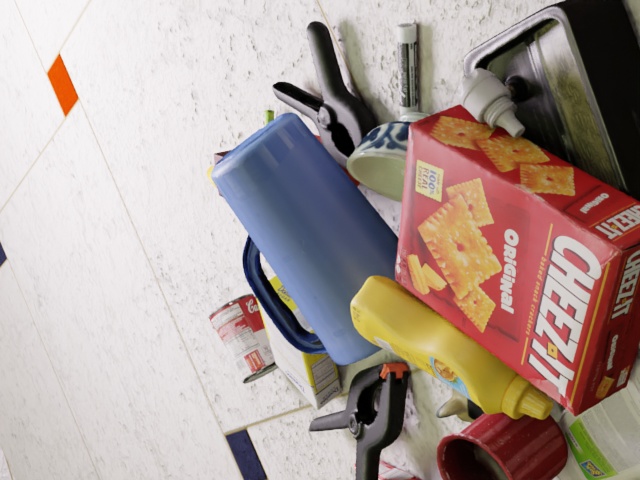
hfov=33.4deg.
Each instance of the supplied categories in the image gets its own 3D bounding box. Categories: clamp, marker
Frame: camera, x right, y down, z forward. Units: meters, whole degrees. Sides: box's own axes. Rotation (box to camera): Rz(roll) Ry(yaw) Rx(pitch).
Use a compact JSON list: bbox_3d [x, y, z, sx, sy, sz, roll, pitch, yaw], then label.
[{"bbox_3d":[0.017,-0.144,1.124,0.171,0.039,0.120,49,148,19],"label":"clamp"},{"bbox_3d":[0.048,0.214,1.258,0.165,0.036,0.210,53,134,45],"label":"clamp"},{"bbox_3d":[0.086,-0.149,1.037,0.020,0.020,0.121,26,128,47],"label":"marker"}]

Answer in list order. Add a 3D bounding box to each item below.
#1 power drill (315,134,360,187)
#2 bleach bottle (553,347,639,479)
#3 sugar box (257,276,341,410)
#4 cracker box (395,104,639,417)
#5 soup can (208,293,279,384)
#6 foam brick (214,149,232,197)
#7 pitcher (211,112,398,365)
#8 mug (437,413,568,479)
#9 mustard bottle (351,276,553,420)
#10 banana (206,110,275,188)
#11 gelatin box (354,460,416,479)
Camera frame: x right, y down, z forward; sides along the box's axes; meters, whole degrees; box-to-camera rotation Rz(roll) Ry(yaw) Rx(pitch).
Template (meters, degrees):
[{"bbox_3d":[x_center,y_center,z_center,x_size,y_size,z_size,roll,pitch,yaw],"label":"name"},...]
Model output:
[{"bbox_3d":[0.000,-0.009,1.204,0.185,0.057,0.188,42,138,36],"label":"power drill"},{"bbox_3d":[0.256,0.158,0.923,0.102,0.068,0.251,61,149,13],"label":"bleach bottle"},{"bbox_3d":[-0.024,0.124,1.276,0.093,0.048,0.176,45,164,30],"label":"sugar box"},{"bbox_3d":[0.156,0.012,0.846,0.214,0.072,0.164,38,139,38],"label":"cracker box"},{"bbox_3d":[-0.096,0.131,1.413,0.102,0.068,0.069,62,147,11],"label":"soup can"},{"bbox_3d":[-0.078,-0.072,1.188,0.078,0.052,0.051,24,125,59],"label":"foam brick"},{"bbox_3d":[-0.007,0.001,1.080,0.243,0.149,0.145,53,166,-10],"label":"pitcher"},{"bbox_3d":[0.167,0.203,0.948,0.093,0.081,0.117,7,120,50],"label":"mug"},{"bbox_3d":[0.119,0.102,0.935,0.192,0.058,0.096,30,167,33],"label":"mustard bottle"},{"bbox_3d":[-0.088,-0.091,1.313,0.198,0.037,0.069,-33,61,55],"label":"banana"},{"bbox_3d":[0.083,0.308,1.287,0.089,0.030,0.073,12,119,53],"label":"gelatin box"}]
